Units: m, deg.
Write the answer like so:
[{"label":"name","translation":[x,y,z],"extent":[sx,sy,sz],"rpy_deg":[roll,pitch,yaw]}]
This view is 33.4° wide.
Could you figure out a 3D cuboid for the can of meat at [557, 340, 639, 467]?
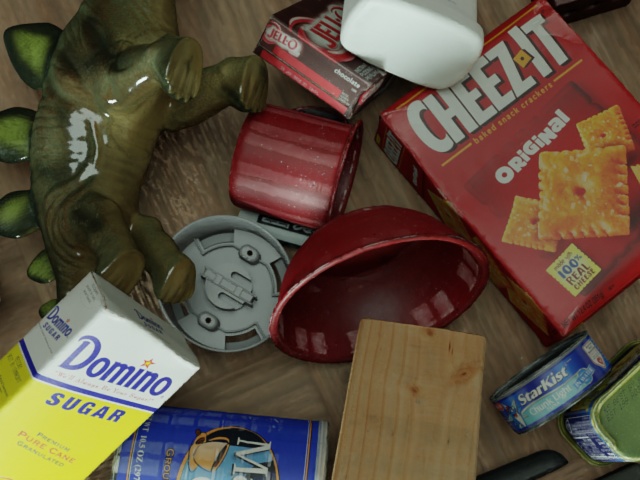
[{"label":"can of meat","translation":[0.229,0.115,0.768],"extent":[0.102,0.084,0.057],"rpy_deg":[-41,82,-9]}]

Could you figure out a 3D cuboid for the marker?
[{"label":"marker","translation":[-0.005,0.001,0.822],"extent":[0.121,0.020,0.020],"rpy_deg":[16,78,2]}]

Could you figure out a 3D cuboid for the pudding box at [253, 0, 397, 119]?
[{"label":"pudding box","translation":[0.014,-0.144,0.810],"extent":[0.090,0.113,0.039],"rpy_deg":[36,121,5]}]

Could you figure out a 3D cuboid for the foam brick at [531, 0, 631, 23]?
[{"label":"foam brick","translation":[0.210,-0.209,0.853],"extent":[0.078,0.053,0.051],"rpy_deg":[-18,79,-3]}]

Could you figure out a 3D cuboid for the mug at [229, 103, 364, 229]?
[{"label":"mug","translation":[-0.015,-0.063,0.807],"extent":[0.081,0.093,0.117],"rpy_deg":[15,49,7]}]

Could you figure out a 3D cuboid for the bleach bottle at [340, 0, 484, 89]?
[{"label":"bleach bottle","translation":[0.077,-0.236,0.821],"extent":[0.102,0.068,0.250],"rpy_deg":[20,53,-15]}]

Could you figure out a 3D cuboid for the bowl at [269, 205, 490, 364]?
[{"label":"bowl","translation":[0.036,0.024,0.759],"extent":[0.162,0.162,0.055],"rpy_deg":[-16,58,-4]}]

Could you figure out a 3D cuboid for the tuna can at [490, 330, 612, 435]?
[{"label":"tuna can","translation":[0.166,0.103,0.769],"extent":[0.086,0.086,0.034],"rpy_deg":[-35,83,-8]}]

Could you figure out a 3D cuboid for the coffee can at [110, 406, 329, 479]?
[{"label":"coffee can","translation":[-0.068,0.170,0.742],"extent":[0.140,0.103,0.103],"rpy_deg":[6,78,0]}]

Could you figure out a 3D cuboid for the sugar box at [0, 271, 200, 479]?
[{"label":"sugar box","translation":[-0.171,0.111,0.678],"extent":[0.176,0.093,0.048],"rpy_deg":[-43,43,6]}]

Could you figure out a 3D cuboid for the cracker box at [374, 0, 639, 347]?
[{"label":"cracker box","translation":[0.170,-0.053,0.809],"extent":[0.164,0.072,0.214],"rpy_deg":[-37,80,-8]}]

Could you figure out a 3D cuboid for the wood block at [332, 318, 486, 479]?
[{"label":"wood block","translation":[0.053,0.163,0.703],"extent":[0.090,0.091,0.206],"rpy_deg":[8,48,5]}]

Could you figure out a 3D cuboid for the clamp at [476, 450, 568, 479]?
[{"label":"clamp","translation":[0.100,0.194,0.773],"extent":[0.171,0.039,0.120],"rpy_deg":[17,61,4]}]
